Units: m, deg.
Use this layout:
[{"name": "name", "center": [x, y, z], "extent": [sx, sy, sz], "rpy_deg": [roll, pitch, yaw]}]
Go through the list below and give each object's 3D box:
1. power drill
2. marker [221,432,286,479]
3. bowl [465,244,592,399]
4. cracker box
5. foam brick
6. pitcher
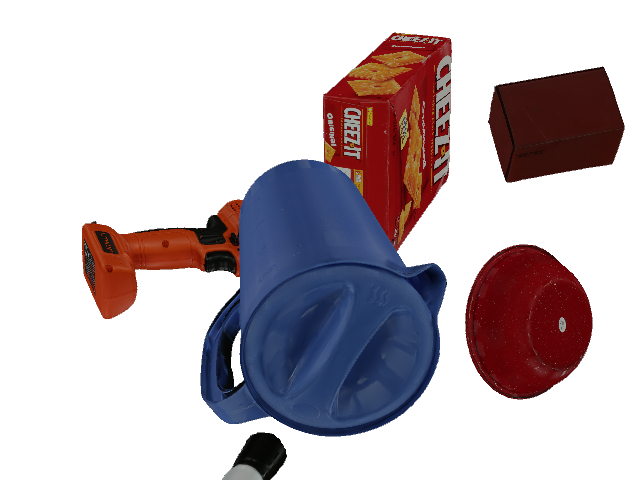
[{"name": "power drill", "center": [-0.111, 0.023, 0.961], "extent": [0.187, 0.057, 0.185], "rpy_deg": [-6, 26, -23]}, {"name": "marker", "center": [-0.041, 0.111, 0.413], "extent": [0.020, 0.020, 0.121], "rpy_deg": [0, 23, 21]}, {"name": "bowl", "center": [0.226, 0.084, 1.089], "extent": [0.161, 0.162, 0.055], "rpy_deg": [0, -1, -33]}, {"name": "cracker box", "center": [0.070, -0.094, 1.038], "extent": [0.072, 0.164, 0.213], "rpy_deg": [9, 28, 20]}, {"name": "foam brick", "center": [0.161, -0.079, 0.735], "extent": [0.078, 0.051, 0.053], "rpy_deg": [-10, -25, -1]}, {"name": "pitcher", "center": [-0.010, 0.033, 0.803], "extent": [0.149, 0.145, 0.243], "rpy_deg": [6, 22, -11]}]
